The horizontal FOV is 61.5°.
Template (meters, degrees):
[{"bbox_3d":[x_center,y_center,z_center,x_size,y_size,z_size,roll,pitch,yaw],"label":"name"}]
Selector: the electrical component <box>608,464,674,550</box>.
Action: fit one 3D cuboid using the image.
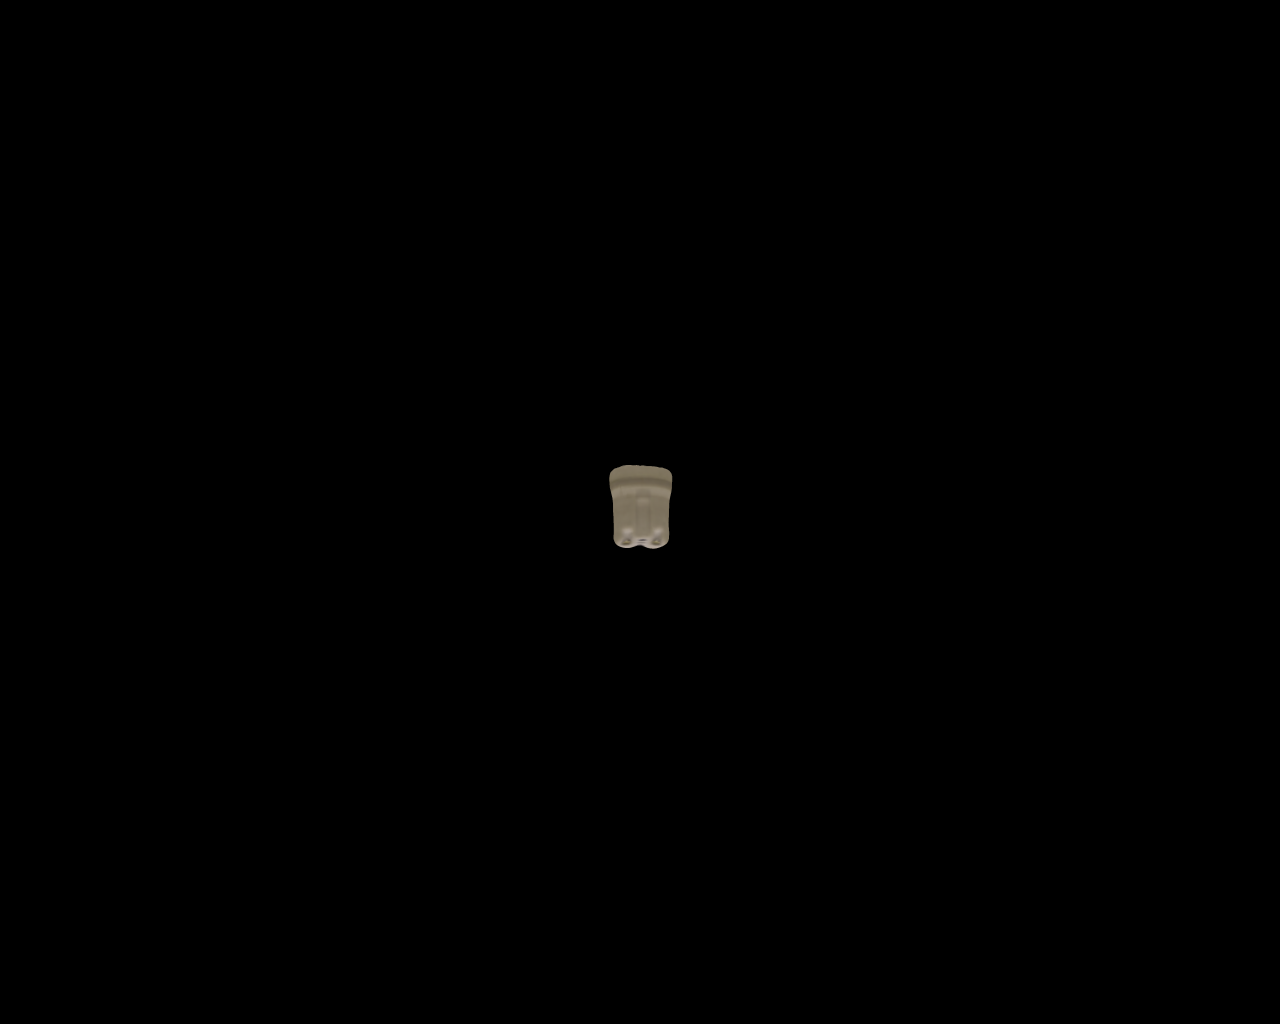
[{"bbox_3d":[0.001,-0.003,0.650,0.040,0.046,0.040,0,-11,0],"label":"electrical component"}]
